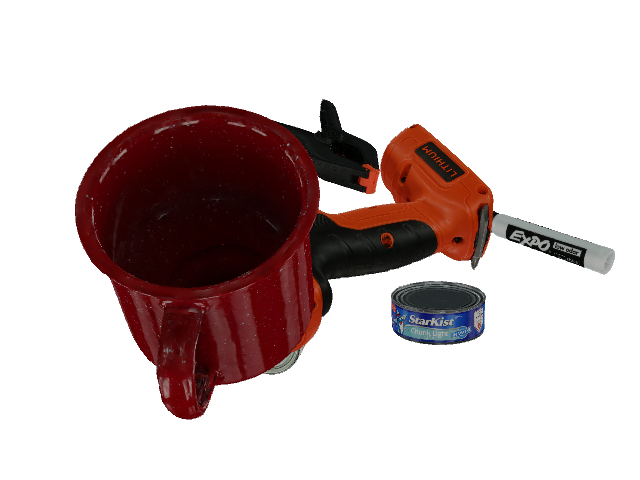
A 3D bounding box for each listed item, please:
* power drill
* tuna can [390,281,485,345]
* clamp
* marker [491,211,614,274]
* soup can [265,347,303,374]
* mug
[{"bbox_3d":[0.000,-0.017,0.683,0.187,0.057,0.185,-19,46,-22],"label":"power drill"},{"bbox_3d":[0.107,0.066,0.973,0.086,0.034,0.086,-1,15,0],"label":"tuna can"},{"bbox_3d":[-0.005,-0.101,1.136,0.120,0.039,0.172,-15,37,-23],"label":"clamp"},{"bbox_3d":[0.157,-0.003,0.784,0.121,0.020,0.020,22,13,35],"label":"marker"},{"bbox_3d":[-0.046,0.095,1.150,0.068,0.068,0.102,0,17,11],"label":"soup can"},{"bbox_3d":[-0.045,0.016,0.428,0.093,0.117,0.081,1,-36,4],"label":"mug"}]
